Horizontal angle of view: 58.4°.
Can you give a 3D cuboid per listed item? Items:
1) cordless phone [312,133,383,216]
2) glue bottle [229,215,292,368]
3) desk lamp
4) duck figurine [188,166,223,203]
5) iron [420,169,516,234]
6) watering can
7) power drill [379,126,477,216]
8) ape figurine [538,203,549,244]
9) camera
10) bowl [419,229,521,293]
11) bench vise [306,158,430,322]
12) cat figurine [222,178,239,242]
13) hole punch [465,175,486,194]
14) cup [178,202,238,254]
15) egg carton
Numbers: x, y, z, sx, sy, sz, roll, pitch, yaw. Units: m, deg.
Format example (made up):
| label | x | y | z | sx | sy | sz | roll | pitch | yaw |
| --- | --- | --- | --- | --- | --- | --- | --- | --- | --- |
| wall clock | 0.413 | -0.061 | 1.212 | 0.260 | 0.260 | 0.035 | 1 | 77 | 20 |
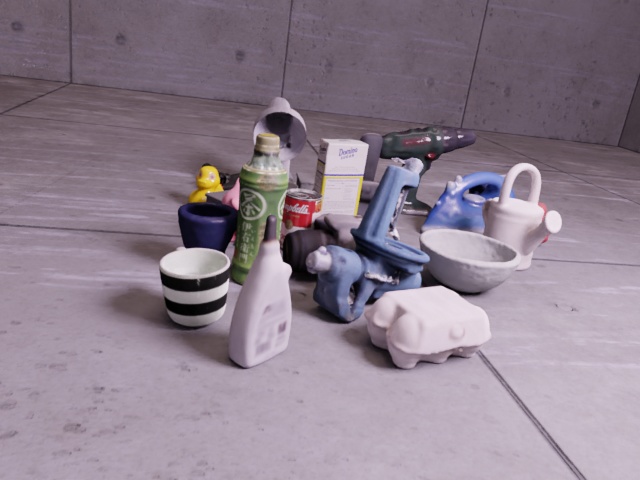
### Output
| label | x | y | z | sx | sy | sz | roll | pitch | yaw |
| --- | --- | --- | --- | --- | --- | --- | --- | --- | --- |
| cordless phone | 0.062 | -0.143 | 1.238 | 0.148 | 0.185 | 0.094 | -1 | 21 | -23 |
| glue bottle | -0.061 | 0.054 | 0.644 | 0.037 | 0.173 | 0.078 | 22 | 23 | 34 |
| desk lamp | -0.103 | -0.222 | 1.350 | 0.118 | 0.213 | 0.203 | 5 | 20 | -10 |
| duck figurine | -0.228 | -0.110 | 1.175 | 0.077 | 0.086 | 0.104 | 11 | 19 | 7 |
| iron | 0.332 | -0.087 | 1.254 | 0.259 | 0.141 | 0.118 | -5 | 23 | -33 |
| watering can | 0.374 | -0.046 | 1.077 | 0.172 | 0.194 | 0.101 | 23 | 24 | 37 |
| power drill | 0.238 | -0.166 | 1.339 | 0.230 | 0.208 | 0.075 | 4 | 20 | -11 |
| ape figurine | 0.463 | -0.036 | 1.240 | 0.077 | 0.092 | 0.076 | 22 | 24 | 35 |
| camera | 0.009 | 0.003 | 0.928 | 0.137 | 0.101 | 0.143 | 1 | 21 | -20 |
| bowl | 0.242 | 0.042 | 0.953 | 0.167 | 0.075 | 0.167 | 7 | 19 | -2 |
| bench vise | 0.082 | -0.001 | 0.790 | 0.121 | 0.220 | 0.208 | 19 | 22 | 29 |
| cat figurine | -0.126 | -0.053 | 1.005 | 0.067 | 0.118 | 0.128 | 20 | 22 | 30 |
| hole punch | 0.412 | -0.112 | 1.436 | 0.101 | 0.091 | 0.108 | -1 | 21 | -25 |
| cup | -0.162 | -0.003 | 0.886 | 0.118 | 0.095 | 0.091 | -2 | 22 | -28 |
| egg carton | 0.137 | 0.109 | 0.727 | 0.151 | 0.069 | 0.107 | -3 | 22 | -30 |
